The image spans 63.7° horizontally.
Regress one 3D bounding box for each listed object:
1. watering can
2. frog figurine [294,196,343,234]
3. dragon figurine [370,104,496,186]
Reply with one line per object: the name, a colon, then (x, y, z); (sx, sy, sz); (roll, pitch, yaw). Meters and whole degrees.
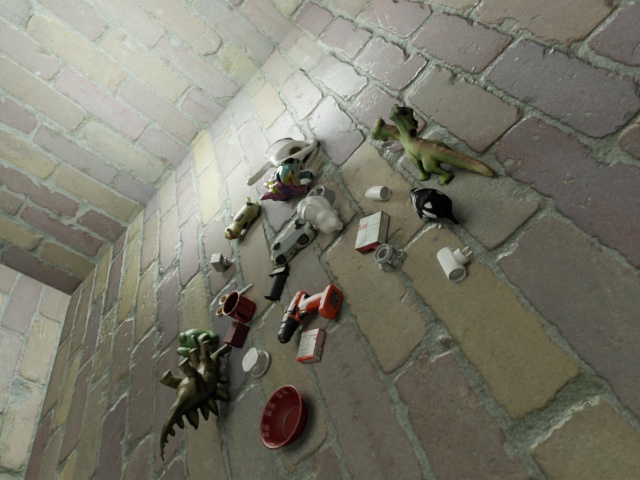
watering can: (-0.172, -0.334, 2.124); (0.350, 0.102, 0.226); (-31, 24, -12)
frog figurine: (0.005, -0.084, 1.678); (0.160, 0.137, 0.123); (8, 83, 57)
dragon figurine: (0.276, -0.272, 1.405); (0.123, 0.240, 0.413); (-54, 29, -8)
